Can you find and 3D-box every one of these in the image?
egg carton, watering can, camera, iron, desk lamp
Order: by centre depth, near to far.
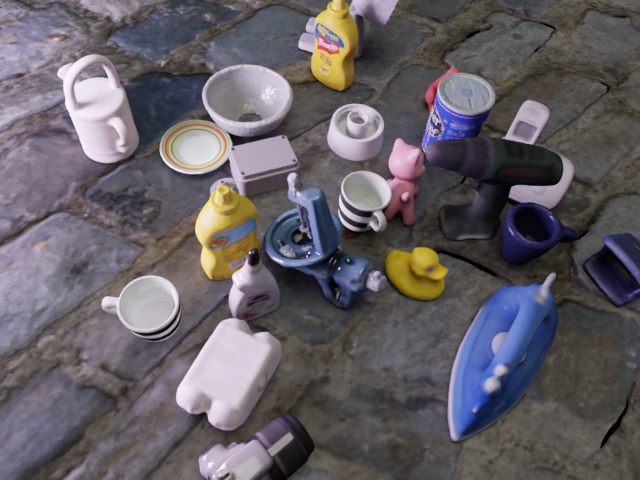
[{"bbox_3d":[-0.065,0.295,0.722,0.137,0.101,0.143,-34,66,-24],"label":"camera"},{"bbox_3d":[-0.124,0.187,0.806,0.107,0.069,0.150,23,58,10],"label":"egg carton"},{"bbox_3d":[0.265,0.162,0.814,0.118,0.141,0.259,30,60,14],"label":"iron"},{"bbox_3d":[-0.386,-0.235,0.983,0.172,0.194,0.101,23,58,10],"label":"watering can"},{"bbox_3d":[0.066,-0.478,1.169,0.203,0.213,0.118,15,57,5],"label":"desk lamp"}]

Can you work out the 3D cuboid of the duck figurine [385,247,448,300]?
[{"bbox_3d":[0.157,0.042,0.916,0.104,0.086,0.078,31,60,15],"label":"duck figurine"}]

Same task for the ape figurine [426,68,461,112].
[{"bbox_3d":[0.256,-0.303,1.145,0.077,0.092,0.076,20,58,9],"label":"ape figurine"}]

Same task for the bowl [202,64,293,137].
[{"bbox_3d":[-0.136,-0.251,1.087,0.167,0.075,0.167,2,57,-3],"label":"bowl"}]

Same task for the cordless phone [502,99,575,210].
[{"bbox_3d":[0.381,-0.149,1.000,0.147,0.185,0.094,24,58,11],"label":"cordless phone"}]

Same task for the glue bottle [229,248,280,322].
[{"bbox_3d":[-0.096,0.061,0.828,0.078,0.173,0.037,-23,61,-18],"label":"glue bottle"}]

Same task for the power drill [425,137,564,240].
[{"bbox_3d":[0.264,-0.086,0.935,0.230,0.208,0.075,-4,57,-7],"label":"power drill"}]

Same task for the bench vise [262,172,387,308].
[{"bbox_3d":[0.011,-0.006,0.854,0.207,0.220,0.121,15,57,5],"label":"bench vise"}]

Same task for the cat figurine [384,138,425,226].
[{"bbox_3d":[0.148,-0.108,0.993,0.067,0.118,0.128,8,57,1],"label":"cat figurine"}]

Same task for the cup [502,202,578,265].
[{"bbox_3d":[0.355,0.000,0.955,0.117,0.095,0.091,9,57,1],"label":"cup"}]

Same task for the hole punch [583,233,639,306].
[{"bbox_3d":[0.514,0.036,0.948,0.101,0.091,0.108,-22,61,-18],"label":"hole punch"}]
